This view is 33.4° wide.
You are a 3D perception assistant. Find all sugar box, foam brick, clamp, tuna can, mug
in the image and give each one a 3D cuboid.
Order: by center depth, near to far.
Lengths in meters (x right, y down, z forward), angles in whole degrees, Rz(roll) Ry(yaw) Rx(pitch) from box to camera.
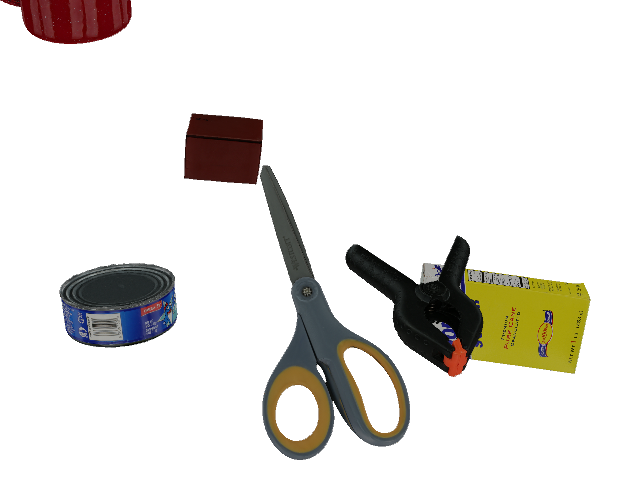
[{"bbox_3d":[-0.196,-0.198,0.789,0.117,0.081,0.093,2,36,1],"label":"mug"},{"bbox_3d":[-0.151,0.048,0.805,0.086,0.034,0.086,-3,20,1],"label":"tuna can"},{"bbox_3d":[0.106,0.051,0.963,0.120,0.039,0.171,-15,44,-15],"label":"clamp"},{"bbox_3d":[-0.099,-0.095,1.105,0.078,0.051,0.053,5,32,-2],"label":"foam brick"},{"bbox_3d":[0.190,0.083,1.142,0.176,0.093,0.048,6,21,2],"label":"sugar box"}]

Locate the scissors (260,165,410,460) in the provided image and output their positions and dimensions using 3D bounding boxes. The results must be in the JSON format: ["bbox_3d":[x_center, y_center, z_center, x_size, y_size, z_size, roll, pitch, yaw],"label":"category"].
[{"bbox_3d":[-0.021,0.049,0.663,0.096,0.202,0.016,-31,-22,-11],"label":"scissors"}]
